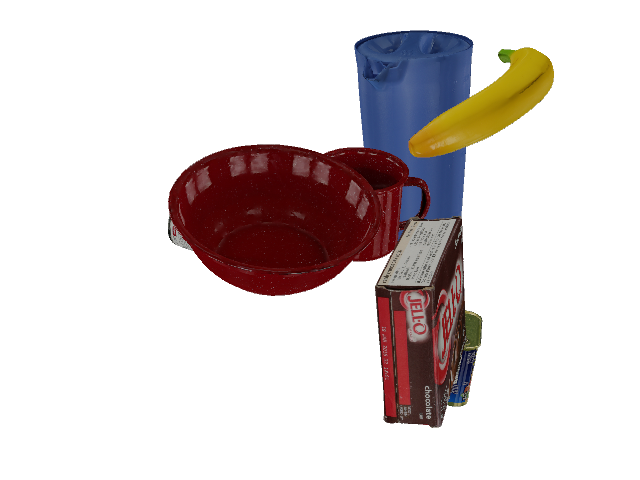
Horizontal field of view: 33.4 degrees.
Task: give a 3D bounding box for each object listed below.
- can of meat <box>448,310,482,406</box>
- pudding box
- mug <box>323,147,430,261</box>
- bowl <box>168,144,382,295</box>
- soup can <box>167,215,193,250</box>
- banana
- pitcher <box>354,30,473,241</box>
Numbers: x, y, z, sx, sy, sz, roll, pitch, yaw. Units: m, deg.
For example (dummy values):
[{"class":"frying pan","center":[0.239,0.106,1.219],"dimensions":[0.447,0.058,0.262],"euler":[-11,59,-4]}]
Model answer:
[{"class":"can of meat","center":[0.161,0.142,1.299],"dimensions":[0.057,0.084,0.102],"euler":[10,22,6]},{"class":"pudding box","center":[0.063,0.045,0.646],"dimensions":[0.039,0.090,0.113],"euler":[1,23,13]},{"class":"mug","center":[0.048,-0.034,1.031],"dimensions":[0.117,0.081,0.093],"euler":[-4,32,-9]},{"class":"bowl","center":[-0.035,-0.007,0.818],"dimensions":[0.162,0.055,0.162],"euler":[3,38,-3]},{"class":"soup can","center":[-0.116,-0.014,1.236],"dimensions":[0.102,0.068,0.068],"euler":[16,6,22]},{"class":"banana","center":[0.143,-0.114,0.861],"dimensions":[0.070,0.037,0.197],"euler":[-13,20,40]},{"class":"pitcher","center":[0.117,-0.120,1.249],"dimensions":[0.149,0.243,0.145],"euler":[-5,25,-5]}]
